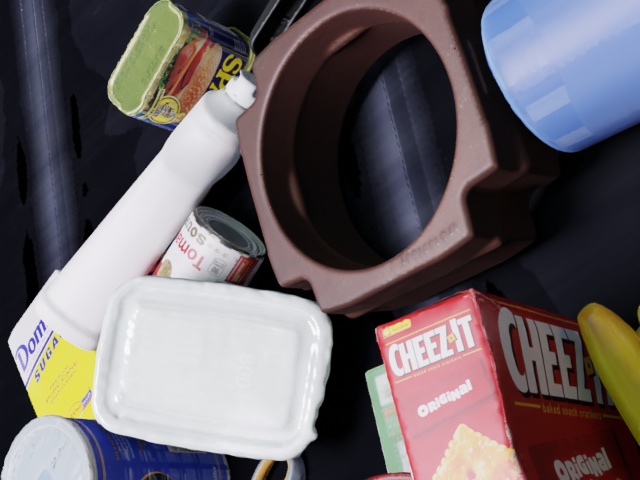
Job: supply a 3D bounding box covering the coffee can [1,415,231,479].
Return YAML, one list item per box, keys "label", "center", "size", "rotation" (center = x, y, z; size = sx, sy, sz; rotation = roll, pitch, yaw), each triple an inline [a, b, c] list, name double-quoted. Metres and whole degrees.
- label: "coffee can"
  center: [-0.151, 0.186, 0.799]
  size: [0.103, 0.140, 0.103]
  rotation: [-10, 73, 37]

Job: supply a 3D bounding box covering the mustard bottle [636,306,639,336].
- label: "mustard bottle"
  center: [0.234, 0.005, 0.563]
  size: [0.192, 0.058, 0.096]
  rotation: [-52, 35, 36]

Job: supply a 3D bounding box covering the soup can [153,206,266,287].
- label: "soup can"
  center: [-0.096, 0.033, 0.838]
  size: [0.069, 0.068, 0.102]
  rotation: [45, 108, 37]

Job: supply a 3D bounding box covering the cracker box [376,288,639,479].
- label: "cracker box"
  center: [0.124, 0.144, 0.568]
  size: [0.072, 0.163, 0.214]
  rotation: [-26, 64, 30]

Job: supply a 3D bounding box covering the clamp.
- label: "clamp"
  center: [0.011, -0.219, 0.828]
  size: [0.120, 0.039, 0.171]
  rotation: [17, 91, 39]

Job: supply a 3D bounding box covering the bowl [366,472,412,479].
- label: "bowl"
  center: [0.059, 0.226, 0.647]
  size: [0.162, 0.055, 0.162]
  rotation: [-14, 65, 32]

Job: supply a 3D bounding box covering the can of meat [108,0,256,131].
- label: "can of meat"
  center: [-0.115, -0.140, 0.883]
  size: [0.057, 0.083, 0.102]
  rotation: [43, 107, 38]

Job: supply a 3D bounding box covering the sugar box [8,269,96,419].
- label: "sugar box"
  center: [-0.209, 0.117, 0.920]
  size: [0.093, 0.048, 0.176]
  rotation: [-52, 51, 18]

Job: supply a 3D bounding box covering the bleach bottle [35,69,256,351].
- label: "bleach bottle"
  center: [-0.127, -0.030, 0.861]
  size: [0.068, 0.102, 0.251]
  rotation: [38, 108, -4]

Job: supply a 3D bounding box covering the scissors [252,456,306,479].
- label: "scissors"
  center: [-0.033, 0.253, 0.769]
  size: [0.096, 0.016, 0.202]
  rotation: [8, 85, 40]

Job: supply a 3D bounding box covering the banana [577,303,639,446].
- label: "banana"
  center: [0.199, 0.123, 0.571]
  size: [0.037, 0.069, 0.198]
  rotation: [-30, 66, 9]

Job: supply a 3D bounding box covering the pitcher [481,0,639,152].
- label: "pitcher"
  center: [0.209, -0.158, 0.592]
  size: [0.243, 0.144, 0.149]
  rotation: [-30, 39, 34]
